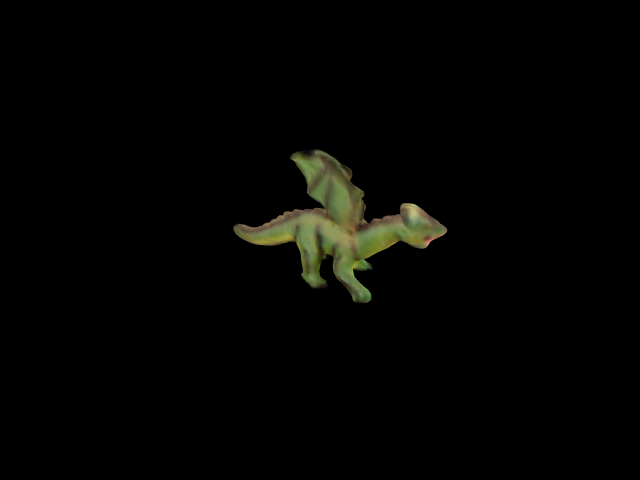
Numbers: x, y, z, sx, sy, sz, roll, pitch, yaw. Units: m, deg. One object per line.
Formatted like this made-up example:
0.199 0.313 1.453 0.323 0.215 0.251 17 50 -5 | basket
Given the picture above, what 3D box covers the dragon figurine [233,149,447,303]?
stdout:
0.003 -0.043 0.850 0.412 0.237 0.124 18 37 24 | dragon figurine
